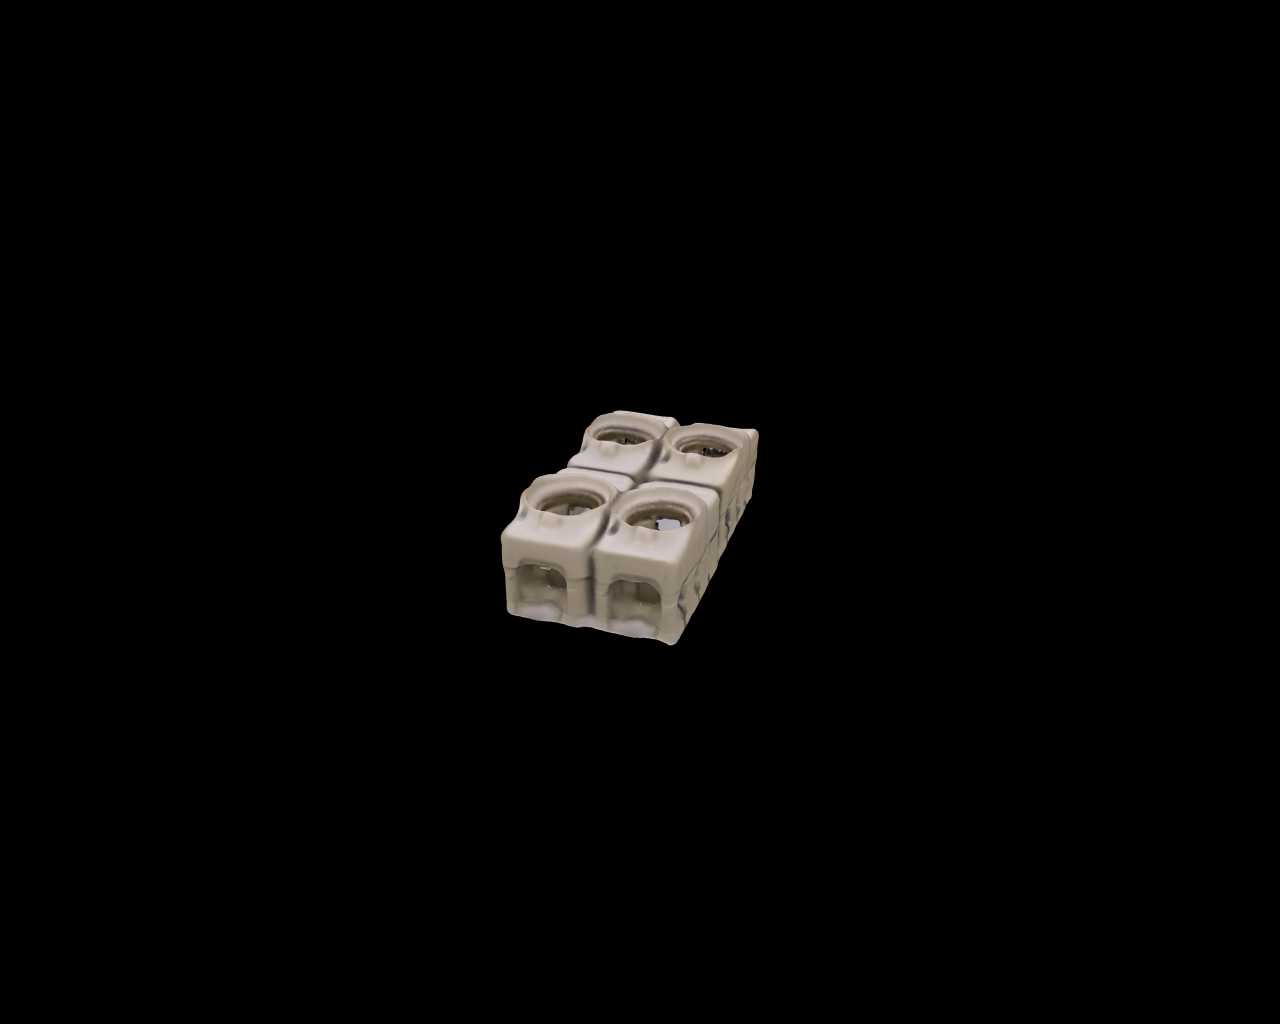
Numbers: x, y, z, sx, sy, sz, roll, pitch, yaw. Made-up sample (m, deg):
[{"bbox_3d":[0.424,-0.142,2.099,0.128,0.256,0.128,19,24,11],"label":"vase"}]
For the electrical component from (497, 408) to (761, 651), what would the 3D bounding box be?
[{"bbox_3d":[0.001,-0.003,0.650,0.105,0.060,0.186,9,30,17],"label":"electrical component"}]
